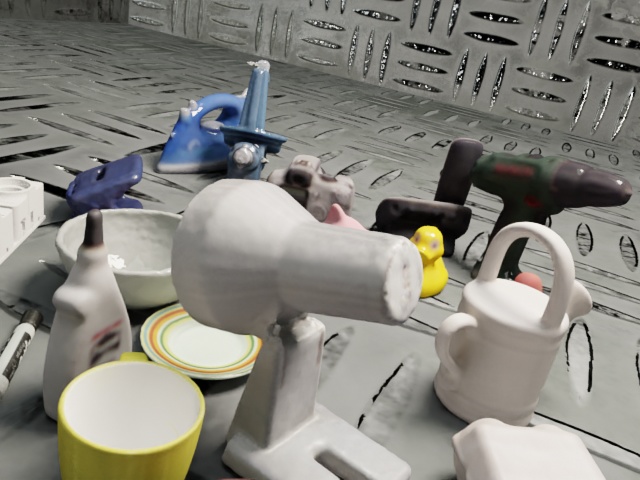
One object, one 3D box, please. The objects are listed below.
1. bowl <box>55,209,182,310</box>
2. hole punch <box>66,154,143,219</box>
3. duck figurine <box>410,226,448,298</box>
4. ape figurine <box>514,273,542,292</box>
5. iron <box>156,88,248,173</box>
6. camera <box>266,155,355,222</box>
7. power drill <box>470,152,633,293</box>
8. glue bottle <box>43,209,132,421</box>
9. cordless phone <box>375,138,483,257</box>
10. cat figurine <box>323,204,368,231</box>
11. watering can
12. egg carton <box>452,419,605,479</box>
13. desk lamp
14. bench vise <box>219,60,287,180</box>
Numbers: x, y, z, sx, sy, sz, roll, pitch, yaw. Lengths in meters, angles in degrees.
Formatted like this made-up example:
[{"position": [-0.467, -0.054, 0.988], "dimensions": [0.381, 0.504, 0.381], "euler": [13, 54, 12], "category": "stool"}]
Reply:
[{"position": [-0.200, 0.028, 0.631], "dimensions": [0.167, 0.075, 0.167], "euler": [9, 23, -4], "category": "bowl"}, {"position": [-0.296, -0.071, 0.794], "dimensions": [0.101, 0.091, 0.108], "euler": [3, 25, -19], "category": "hole punch"}, {"position": [0.145, 0.021, 0.789], "dimensions": [0.077, 0.086, 0.105], "euler": [20, 25, 20], "category": "duck figurine"}, {"position": [0.242, 0.082, 0.687], "dimensions": [0.077, 0.092, 0.076], "euler": [21, 25, 22], "category": "ape figurine"}, {"position": [-0.212, -0.216, 1.099], "dimensions": [0.118, 0.141, 0.259], "euler": [21, 25, 23], "category": "iron"}, {"position": [-0.009, -0.091, 0.956], "dimensions": [0.143, 0.101, 0.137], "euler": [13, 23, 5], "category": "camera"}, {"position": [0.296, -0.022, 0.801], "dimensions": [0.076, 0.208, 0.228], "euler": [-6, 29, -35], "category": "power drill"}, {"position": [-0.180, 0.057, 0.451], "dimensions": [0.037, 0.173, 0.078], "euler": [17, 24, 13], "category": "glue bottle"}, {"position": [0.174, -0.078, 0.904], "dimensions": [0.148, 0.185, 0.094], "euler": [6, 24, -11], "category": "cordless phone"}, {"position": [0.007, 0.003, 0.729], "dimensions": [0.127, 0.118, 0.067], "euler": [26, 27, 30], "category": "cat figurine"}, {"position": [0.187, 0.074, 0.551], "dimensions": [0.100, 0.194, 0.173], "euler": [27, 28, 33], "category": "watering can"}, {"position": [0.159, 0.197, 0.416], "dimensions": [0.107, 0.069, 0.150], "euler": [8, 23, -7], "category": "egg carton"}, {"position": [-0.013, 0.074, 0.435], "dimensions": [0.202, 0.213, 0.118], "euler": [25, 27, 29], "category": "desk lamp"}, {"position": [-0.105, -0.189, 0.987], "dimensions": [0.122, 0.220, 0.207], "euler": [2, 25, -20], "category": "bench vise"}]
